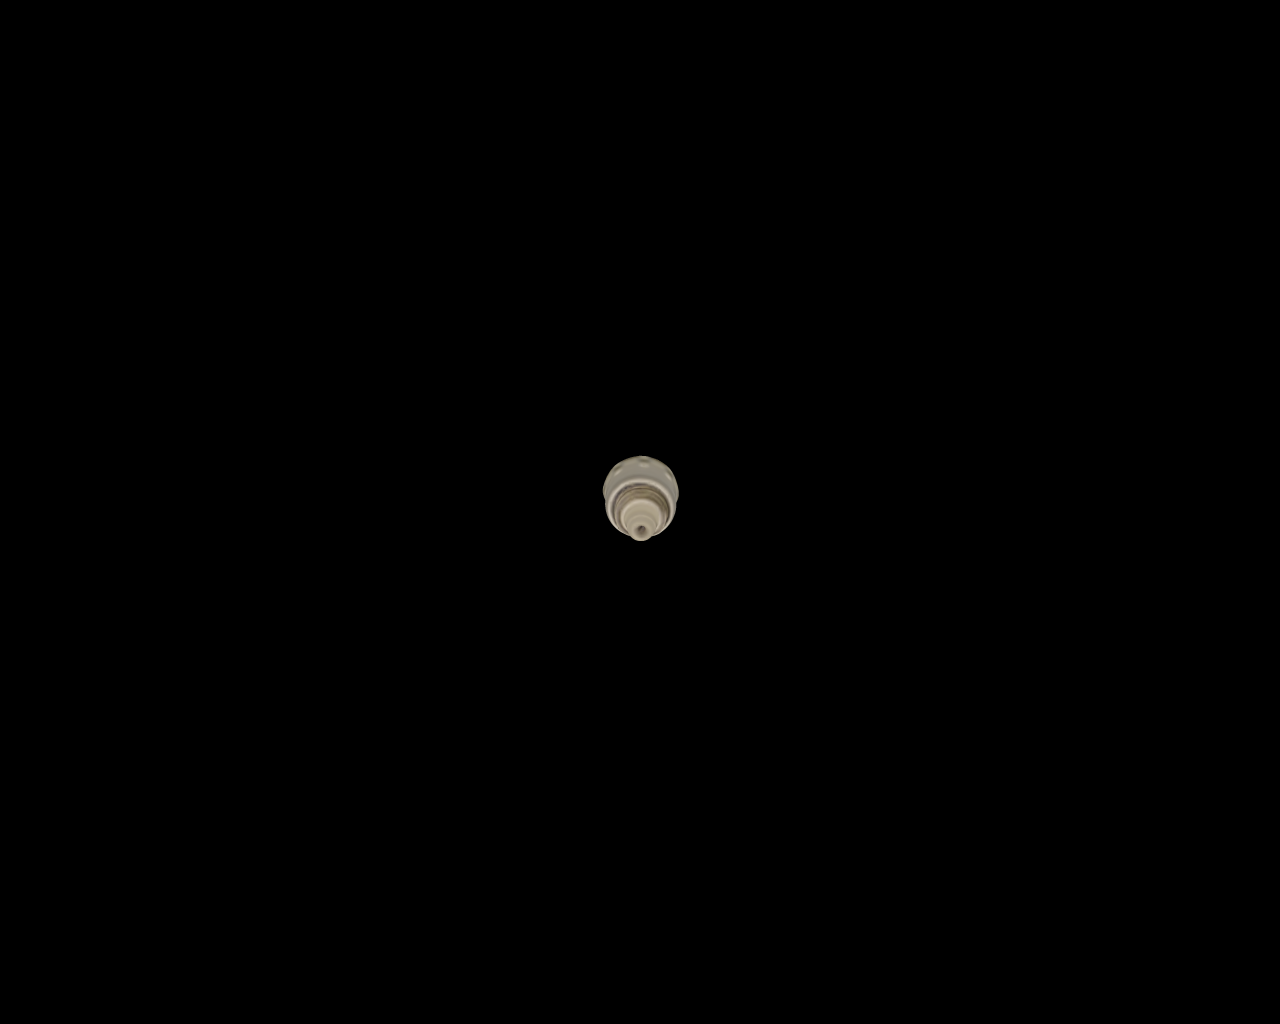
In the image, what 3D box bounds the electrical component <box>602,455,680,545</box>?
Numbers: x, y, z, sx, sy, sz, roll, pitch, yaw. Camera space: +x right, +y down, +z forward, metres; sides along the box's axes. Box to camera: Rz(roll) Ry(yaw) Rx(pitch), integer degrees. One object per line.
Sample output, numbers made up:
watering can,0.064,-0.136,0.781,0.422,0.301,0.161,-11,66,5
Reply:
electrical component,0.001,-0.003,0.650,0.048,0.048,0.062,0,28,0
